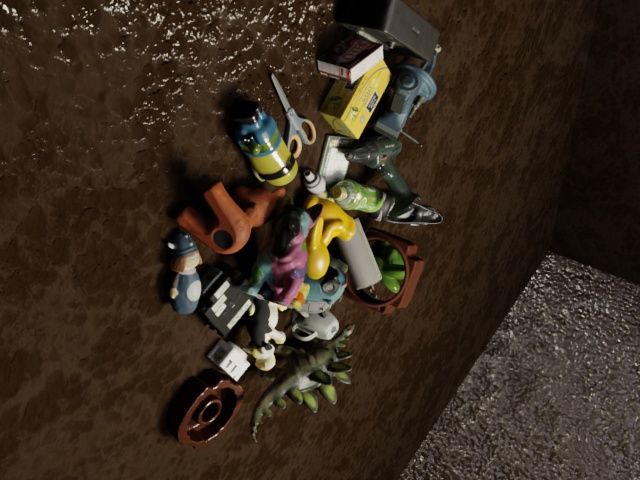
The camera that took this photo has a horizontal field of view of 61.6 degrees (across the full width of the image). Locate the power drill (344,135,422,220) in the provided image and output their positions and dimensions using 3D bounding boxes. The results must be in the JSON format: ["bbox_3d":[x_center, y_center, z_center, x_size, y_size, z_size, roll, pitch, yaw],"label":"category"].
[{"bbox_3d":[0.156,-0.157,1.309,0.207,0.086,0.232,57,37,-5],"label":"power drill"}]

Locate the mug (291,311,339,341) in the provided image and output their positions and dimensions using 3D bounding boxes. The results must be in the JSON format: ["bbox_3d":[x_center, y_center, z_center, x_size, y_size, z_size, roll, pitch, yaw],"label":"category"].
[{"bbox_3d":[-0.014,0.211,1.360,0.109,0.107,0.080,-41,139,-36],"label":"mug"}]

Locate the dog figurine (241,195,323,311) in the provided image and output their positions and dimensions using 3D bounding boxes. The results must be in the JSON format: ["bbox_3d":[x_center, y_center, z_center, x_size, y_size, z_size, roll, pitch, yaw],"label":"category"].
[{"bbox_3d":[-0.061,0.025,1.084,0.191,0.109,0.219,42,67,-71],"label":"dog figurine"}]

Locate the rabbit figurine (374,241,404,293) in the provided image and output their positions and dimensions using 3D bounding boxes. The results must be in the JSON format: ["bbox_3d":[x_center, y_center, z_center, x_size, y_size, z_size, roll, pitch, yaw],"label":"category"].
[{"bbox_3d":[0.184,0.083,1.542,0.170,0.159,0.121,-6,127,-37],"label":"rabbit figurine"}]

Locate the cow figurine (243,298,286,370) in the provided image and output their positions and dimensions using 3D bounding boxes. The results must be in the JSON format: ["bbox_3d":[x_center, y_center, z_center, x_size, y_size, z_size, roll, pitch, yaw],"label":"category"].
[{"bbox_3d":[-0.127,0.197,1.180,0.098,0.068,0.167,32,56,-52],"label":"cow figurine"}]

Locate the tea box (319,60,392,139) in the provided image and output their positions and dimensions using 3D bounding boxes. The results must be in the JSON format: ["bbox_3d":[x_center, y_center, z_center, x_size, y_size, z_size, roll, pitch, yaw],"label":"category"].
[{"bbox_3d":[0.079,-0.320,1.173,0.098,0.068,0.169,33,83,-57],"label":"tea box"}]

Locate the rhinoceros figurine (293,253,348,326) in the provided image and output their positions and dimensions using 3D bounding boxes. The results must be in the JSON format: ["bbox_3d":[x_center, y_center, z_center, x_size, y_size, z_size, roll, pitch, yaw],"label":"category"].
[{"bbox_3d":[-0.003,0.121,1.317,0.112,0.073,0.190,23,77,-14],"label":"rhinoceros figurine"}]

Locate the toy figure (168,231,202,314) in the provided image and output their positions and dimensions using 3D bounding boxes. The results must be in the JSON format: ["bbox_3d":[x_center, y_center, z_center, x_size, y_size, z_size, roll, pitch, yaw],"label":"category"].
[{"bbox_3d":[-0.245,0.058,0.979,0.064,0.058,0.154,-88,-175,-67],"label":"toy figure"}]

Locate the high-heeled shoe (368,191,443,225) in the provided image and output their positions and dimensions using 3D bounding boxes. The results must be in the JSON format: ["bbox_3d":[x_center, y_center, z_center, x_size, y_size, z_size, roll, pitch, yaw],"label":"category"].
[{"bbox_3d":[0.236,-0.074,1.490,0.248,0.145,0.086,-7,116,-55],"label":"high-heeled shoe"}]

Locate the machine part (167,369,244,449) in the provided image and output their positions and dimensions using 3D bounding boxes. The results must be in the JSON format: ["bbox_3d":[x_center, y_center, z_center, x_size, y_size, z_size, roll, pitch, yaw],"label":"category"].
[{"bbox_3d":[-0.251,0.369,1.177,0.179,0.056,0.179,-32,135,-39],"label":"machine part"}]

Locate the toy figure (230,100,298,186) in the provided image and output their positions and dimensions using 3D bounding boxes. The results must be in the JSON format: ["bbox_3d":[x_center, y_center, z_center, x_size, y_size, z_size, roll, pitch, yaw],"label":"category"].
[{"bbox_3d":[-0.102,-0.171,0.994,0.082,0.089,0.180,-44,145,-17],"label":"toy figure"}]

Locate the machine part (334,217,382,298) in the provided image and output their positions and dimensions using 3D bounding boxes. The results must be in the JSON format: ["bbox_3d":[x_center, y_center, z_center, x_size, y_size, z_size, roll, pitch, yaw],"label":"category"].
[{"bbox_3d":[0.091,0.033,1.345,0.079,0.079,0.243,-29,98,-43],"label":"machine part"}]

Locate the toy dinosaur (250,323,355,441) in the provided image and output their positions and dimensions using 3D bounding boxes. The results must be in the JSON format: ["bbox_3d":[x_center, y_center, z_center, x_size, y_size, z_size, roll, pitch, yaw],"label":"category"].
[{"bbox_3d":[-0.040,0.323,1.315,0.471,0.199,0.104,-29,131,-45],"label":"toy dinosaur"}]

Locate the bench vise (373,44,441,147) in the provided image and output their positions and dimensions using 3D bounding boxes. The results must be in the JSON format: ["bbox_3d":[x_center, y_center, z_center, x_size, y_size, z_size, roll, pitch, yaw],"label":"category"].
[{"bbox_3d":[0.223,-0.362,1.291,0.240,0.129,0.223,-59,161,-14],"label":"bench vise"}]

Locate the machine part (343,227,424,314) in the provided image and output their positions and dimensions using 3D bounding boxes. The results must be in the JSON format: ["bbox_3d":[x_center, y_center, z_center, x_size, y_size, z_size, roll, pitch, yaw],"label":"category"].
[{"bbox_3d":[0.156,0.080,1.422,0.087,0.202,0.200,0,111,-64],"label":"machine part"}]

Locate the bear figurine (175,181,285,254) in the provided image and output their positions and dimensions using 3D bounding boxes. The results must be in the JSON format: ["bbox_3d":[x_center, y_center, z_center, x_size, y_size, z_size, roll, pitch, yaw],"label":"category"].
[{"bbox_3d":[-0.153,-0.062,0.994,0.132,0.120,0.196,47,33,-13],"label":"bear figurine"}]

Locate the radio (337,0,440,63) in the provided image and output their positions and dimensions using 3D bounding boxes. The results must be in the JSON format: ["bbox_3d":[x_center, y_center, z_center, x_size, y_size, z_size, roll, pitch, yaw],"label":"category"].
[{"bbox_3d":[0.146,-0.445,1.125,0.229,0.131,0.073,2,110,-56],"label":"radio"}]

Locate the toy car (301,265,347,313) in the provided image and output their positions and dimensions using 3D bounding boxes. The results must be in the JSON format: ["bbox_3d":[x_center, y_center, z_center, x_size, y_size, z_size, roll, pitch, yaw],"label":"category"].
[{"bbox_3d":[-0.020,0.117,1.232,0.109,0.162,0.102,-107,-161,-74],"label":"toy car"}]

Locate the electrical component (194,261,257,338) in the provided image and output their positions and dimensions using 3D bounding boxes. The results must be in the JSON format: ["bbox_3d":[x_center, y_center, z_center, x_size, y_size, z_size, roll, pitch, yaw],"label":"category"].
[{"bbox_3d":[-0.198,0.113,1.079,0.115,0.058,0.134,-52,146,-24],"label":"electrical component"}]

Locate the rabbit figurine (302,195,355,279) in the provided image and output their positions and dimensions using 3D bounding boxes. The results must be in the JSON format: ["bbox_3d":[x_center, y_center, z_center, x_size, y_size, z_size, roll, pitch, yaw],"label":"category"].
[{"bbox_3d":[-0.002,-0.004,1.177,0.162,0.122,0.173,57,40,-54],"label":"rabbit figurine"}]
